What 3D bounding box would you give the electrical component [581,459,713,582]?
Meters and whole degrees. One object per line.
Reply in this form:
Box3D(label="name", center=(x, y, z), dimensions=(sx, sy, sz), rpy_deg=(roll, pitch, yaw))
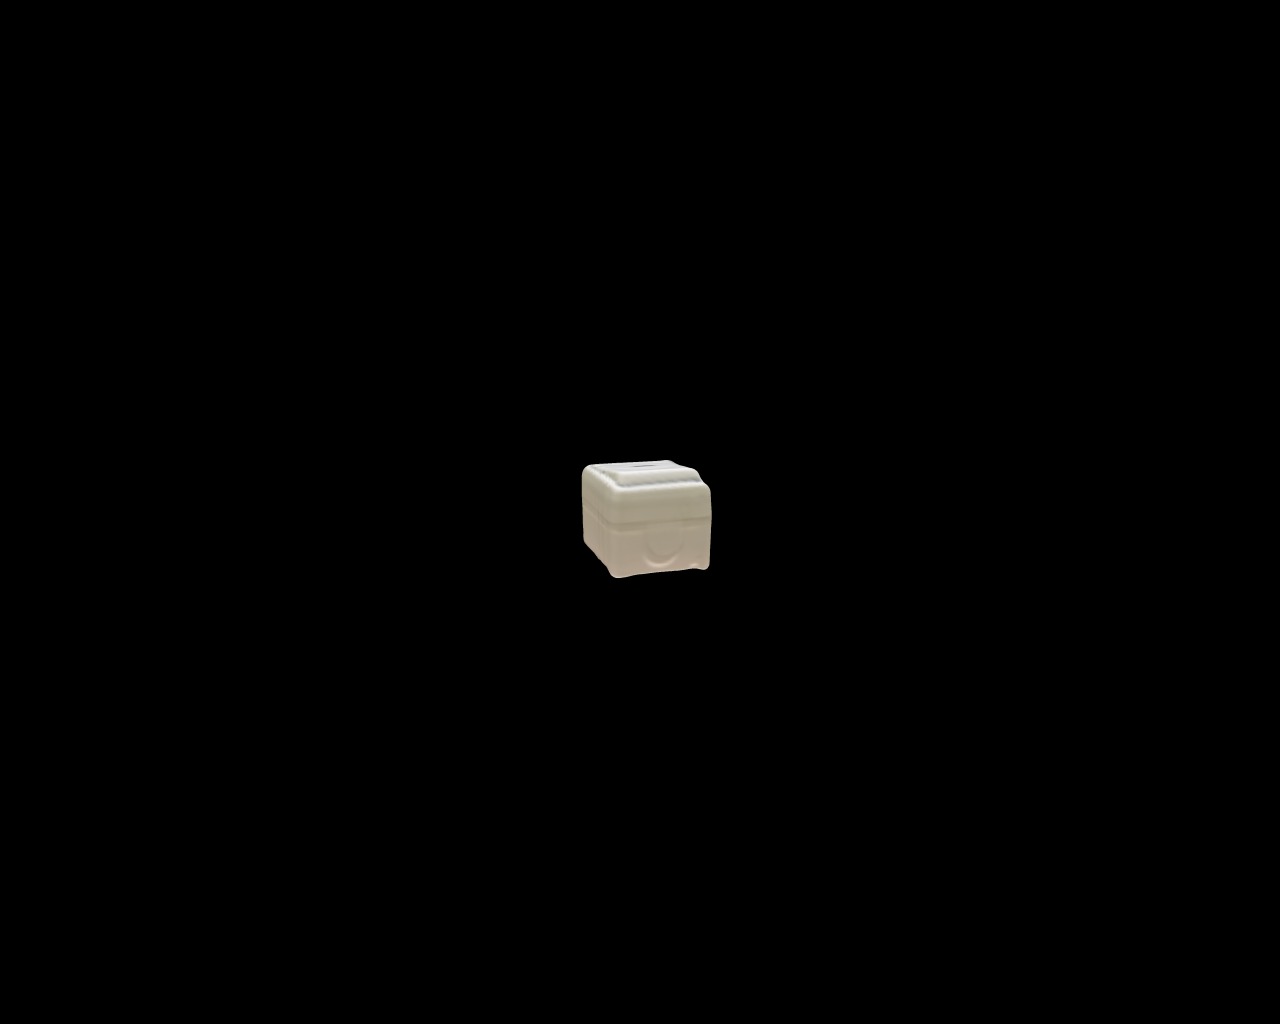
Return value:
Box3D(label="electrical component", center=(0.001, -0.003, 0.650), dimensions=(0.062, 0.061, 0.096), rpy_deg=(-4, 15, -15))
